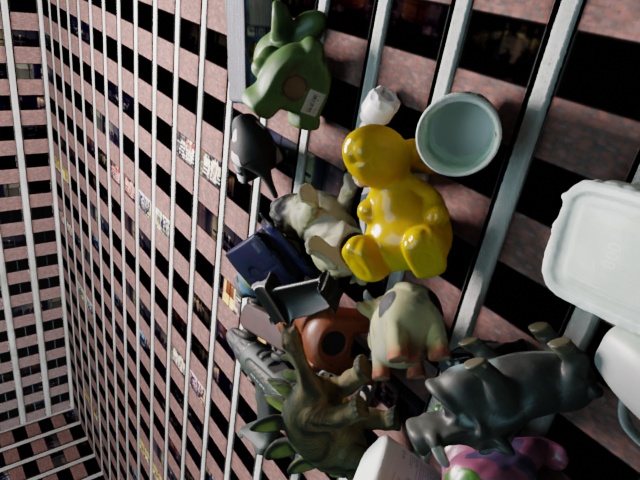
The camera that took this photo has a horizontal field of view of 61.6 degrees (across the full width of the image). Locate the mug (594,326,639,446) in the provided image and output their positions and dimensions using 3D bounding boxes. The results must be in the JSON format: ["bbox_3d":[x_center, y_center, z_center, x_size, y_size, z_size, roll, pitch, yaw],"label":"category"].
[{"bbox_3d":[0.295,0.129,0.466,0.107,0.081,0.109,-127,36,-50],"label":"mug"}]

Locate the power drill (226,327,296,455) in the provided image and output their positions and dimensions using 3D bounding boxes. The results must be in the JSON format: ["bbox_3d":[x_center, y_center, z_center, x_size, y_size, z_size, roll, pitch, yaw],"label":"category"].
[{"bbox_3d":[-0.119,0.304,1.076,0.232,0.086,0.207,22,110,46],"label":"power drill"}]

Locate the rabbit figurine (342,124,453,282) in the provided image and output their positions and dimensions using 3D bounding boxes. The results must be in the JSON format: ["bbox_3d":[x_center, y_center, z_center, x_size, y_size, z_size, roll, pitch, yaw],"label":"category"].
[{"bbox_3d":[0.091,-0.058,0.612,0.122,0.162,0.173,-7,119,48],"label":"rabbit figurine"}]

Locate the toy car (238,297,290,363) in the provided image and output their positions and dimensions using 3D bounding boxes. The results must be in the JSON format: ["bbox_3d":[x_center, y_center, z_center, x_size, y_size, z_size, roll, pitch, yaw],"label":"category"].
[{"bbox_3d":[-0.090,0.162,0.996,0.202,0.053,0.089,12,85,54],"label":"toy car"}]

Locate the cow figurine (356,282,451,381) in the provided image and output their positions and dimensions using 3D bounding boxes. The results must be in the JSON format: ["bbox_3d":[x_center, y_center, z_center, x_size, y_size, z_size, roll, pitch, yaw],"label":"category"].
[{"bbox_3d":[0.094,0.105,0.660,0.194,0.085,0.127,100,171,-66],"label":"cow figurine"}]

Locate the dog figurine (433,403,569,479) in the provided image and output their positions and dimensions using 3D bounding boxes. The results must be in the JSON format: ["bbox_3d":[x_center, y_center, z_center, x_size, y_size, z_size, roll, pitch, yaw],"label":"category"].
[{"bbox_3d":[0.152,0.259,0.571,0.192,0.219,0.108,40,126,39],"label":"dog figurine"}]

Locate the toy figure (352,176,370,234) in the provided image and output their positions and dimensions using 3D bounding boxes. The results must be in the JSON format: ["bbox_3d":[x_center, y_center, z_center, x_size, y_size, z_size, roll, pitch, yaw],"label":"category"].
[{"bbox_3d":[0.075,-0.059,0.712,0.064,0.058,0.154,169,87,-72],"label":"toy figure"}]

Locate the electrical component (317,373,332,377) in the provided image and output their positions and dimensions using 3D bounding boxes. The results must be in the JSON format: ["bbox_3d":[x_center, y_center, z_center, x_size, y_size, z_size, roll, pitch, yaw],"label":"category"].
[{"bbox_3d":[-0.004,0.210,0.911,0.078,0.045,0.102,49,135,35],"label":"electrical component"}]

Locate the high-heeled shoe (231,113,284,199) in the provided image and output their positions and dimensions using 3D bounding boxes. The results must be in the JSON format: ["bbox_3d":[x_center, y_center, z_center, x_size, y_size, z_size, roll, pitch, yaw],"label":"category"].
[{"bbox_3d":[-0.113,-0.159,0.845,0.145,0.086,0.249,67,175,-33],"label":"high-heeled shoe"}]

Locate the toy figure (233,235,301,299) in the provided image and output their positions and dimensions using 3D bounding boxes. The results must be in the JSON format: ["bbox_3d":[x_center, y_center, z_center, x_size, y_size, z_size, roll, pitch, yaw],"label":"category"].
[{"bbox_3d":[-0.093,0.049,0.957,0.089,0.082,0.180,52,133,15],"label":"toy figure"}]

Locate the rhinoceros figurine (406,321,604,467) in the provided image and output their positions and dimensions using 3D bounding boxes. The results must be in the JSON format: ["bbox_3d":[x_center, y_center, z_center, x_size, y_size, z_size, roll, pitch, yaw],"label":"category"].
[{"bbox_3d":[0.174,0.154,0.530,0.073,0.190,0.112,-90,-22,-80],"label":"rhinoceros figurine"}]

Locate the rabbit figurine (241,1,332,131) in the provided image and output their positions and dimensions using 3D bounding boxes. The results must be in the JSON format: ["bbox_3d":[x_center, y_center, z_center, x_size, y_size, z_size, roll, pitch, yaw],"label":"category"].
[{"bbox_3d":[-0.059,-0.266,0.795,0.170,0.121,0.159,59,139,48],"label":"rabbit figurine"}]

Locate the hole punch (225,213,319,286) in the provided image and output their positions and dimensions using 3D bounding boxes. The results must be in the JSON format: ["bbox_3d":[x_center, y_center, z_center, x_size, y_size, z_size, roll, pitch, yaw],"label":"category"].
[{"bbox_3d":[-0.075,0.034,0.815,0.142,0.092,0.116,52,169,-9],"label":"hole punch"}]

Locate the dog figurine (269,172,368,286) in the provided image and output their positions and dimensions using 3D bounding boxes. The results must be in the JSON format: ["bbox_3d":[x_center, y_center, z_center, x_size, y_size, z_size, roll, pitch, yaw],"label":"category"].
[{"bbox_3d":[0.001,-0.005,0.814,0.190,0.121,0.172,152,109,-66],"label":"dog figurine"}]

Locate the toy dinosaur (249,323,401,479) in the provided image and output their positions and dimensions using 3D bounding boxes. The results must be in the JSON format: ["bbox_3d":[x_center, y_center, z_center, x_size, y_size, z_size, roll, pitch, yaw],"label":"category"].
[{"bbox_3d":[0.018,0.289,0.789,0.199,0.105,0.470,-6,126,24],"label":"toy dinosaur"}]

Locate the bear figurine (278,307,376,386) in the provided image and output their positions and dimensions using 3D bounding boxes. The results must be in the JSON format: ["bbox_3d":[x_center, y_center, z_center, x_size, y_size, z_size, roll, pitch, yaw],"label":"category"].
[{"bbox_3d":[0.008,0.132,0.834,0.196,0.132,0.120,-152,75,-72],"label":"bear figurine"}]

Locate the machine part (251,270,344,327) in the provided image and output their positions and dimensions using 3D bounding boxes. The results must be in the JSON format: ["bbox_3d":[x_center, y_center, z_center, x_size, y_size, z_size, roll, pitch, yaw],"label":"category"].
[{"bbox_3d":[-0.033,0.080,0.750,0.139,0.039,0.084,-13,105,36],"label":"machine part"}]

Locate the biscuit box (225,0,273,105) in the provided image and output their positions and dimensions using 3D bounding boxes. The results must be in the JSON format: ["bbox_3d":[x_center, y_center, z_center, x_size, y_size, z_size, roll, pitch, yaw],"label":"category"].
[{"bbox_3d":[-0.117,-0.329,0.895,0.063,0.059,0.202,22,116,47],"label":"biscuit box"}]

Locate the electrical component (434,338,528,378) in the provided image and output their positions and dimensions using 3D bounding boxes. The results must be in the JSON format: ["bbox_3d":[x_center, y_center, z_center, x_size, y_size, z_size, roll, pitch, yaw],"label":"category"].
[{"bbox_3d":[0.177,0.148,0.628,0.119,0.075,0.047,-16,88,56],"label":"electrical component"}]
